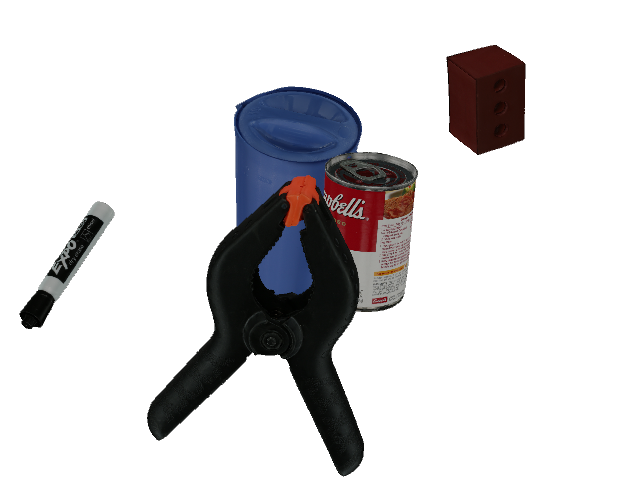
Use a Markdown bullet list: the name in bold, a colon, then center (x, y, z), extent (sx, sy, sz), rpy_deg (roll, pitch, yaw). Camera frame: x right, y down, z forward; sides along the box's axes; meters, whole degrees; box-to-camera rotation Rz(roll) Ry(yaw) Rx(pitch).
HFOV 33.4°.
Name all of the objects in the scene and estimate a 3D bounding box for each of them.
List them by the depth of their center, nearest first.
- **clamp**: center (-0.034, 0.048, 0.563), extent (0.120, 0.171, 0.039), rpy_deg (1, 22, -2)
- **soup can**: center (0.034, -0.007, 0.795), extent (0.068, 0.102, 0.068), rpy_deg (3, 26, -2)
- **marker**: center (-0.194, 0.019, 0.818), extent (0.020, 0.121, 0.020), rpy_deg (16, -37, 13)
- **foam brick**: center (0.149, -0.127, 0.958), extent (0.053, 0.078, 0.051), rpy_deg (-19, 35, -16)
- **pitcher**: center (-0.025, -0.031, 1.168), extent (0.145, 0.243, 0.149), rpy_deg (0, 42, -7)
